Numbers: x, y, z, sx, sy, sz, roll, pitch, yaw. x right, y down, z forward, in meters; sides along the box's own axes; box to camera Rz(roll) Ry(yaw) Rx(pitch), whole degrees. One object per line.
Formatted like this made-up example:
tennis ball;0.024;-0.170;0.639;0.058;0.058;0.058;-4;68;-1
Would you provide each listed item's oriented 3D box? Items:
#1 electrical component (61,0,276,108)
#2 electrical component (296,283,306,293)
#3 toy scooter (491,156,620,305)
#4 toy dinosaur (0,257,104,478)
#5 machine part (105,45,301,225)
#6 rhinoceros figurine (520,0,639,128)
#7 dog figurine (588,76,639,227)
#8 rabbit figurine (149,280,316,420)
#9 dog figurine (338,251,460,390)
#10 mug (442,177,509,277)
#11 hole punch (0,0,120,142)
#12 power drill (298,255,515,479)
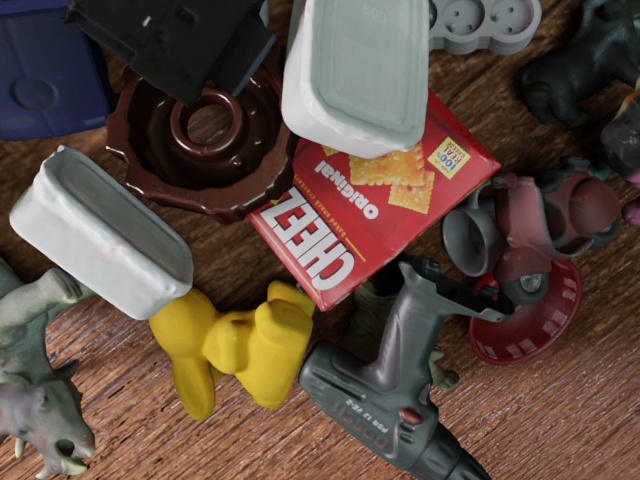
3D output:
electrical component;-0.103;-0.171;0.402;0.134;0.058;0.115;29;105;-28
electrical component;0.000;-0.002;0.582;0.102;0.078;0.045;-36;142;6
toy scooter;0.237;-0.031;0.562;0.184;0.075;0.135;-35;108;-21
toy dinosaur;-0.335;0.036;0.480;0.192;0.131;0.404;-37;109;0
machine part;-0.097;-0.102;0.479;0.179;0.056;0.179;0;80;2
rhinoceros figurine;0.304;-0.207;0.592;0.190;0.073;0.112;-39;104;3
dog figurine;0.372;-0.117;0.562;0.191;0.108;0.219;-29;152;-4
rabbit figurine;-0.104;0.105;0.583;0.173;0.122;0.162;21;113;-7
dog figurine;0.050;0.101;0.628;0.172;0.121;0.190;-32;101;-6
mug;0.208;-0.023;0.630;0.107;0.081;0.109;-16;109;-21
hole punch;-0.239;-0.141;0.452;0.142;0.092;0.115;-14;117;-14
power drill;0.107;0.132;0.529;0.232;0.086;0.207;27;113;9
